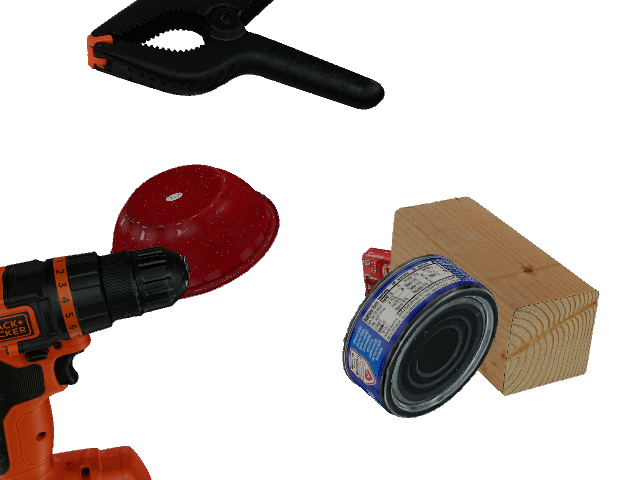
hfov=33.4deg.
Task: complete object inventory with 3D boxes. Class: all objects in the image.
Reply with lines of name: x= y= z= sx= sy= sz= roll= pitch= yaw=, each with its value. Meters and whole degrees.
tuna can: x=0.055 y=0.052 z=0.573 sx=0.085 sy=0.086 sz=0.034 roll=0 pitch=29 yaw=-44
gelatin box: x=0.092 y=0.057 z=1.339 sx=0.073 sy=0.089 sz=0.030 roll=10 pitch=32 yaw=26
wood block: x=0.154 y=0.044 z=0.998 sx=0.090 sy=0.090 sz=0.206 roll=-10 pitch=30 yaw=-23
bowl: x=-0.121 y=-0.019 z=0.947 sx=0.162 sy=0.055 sz=0.162 roll=-12 pitch=37 yaw=9
power drill: x=-0.165 y=0.098 z=0.706 sx=0.184 sy=0.188 sz=0.057 roll=-11 pitch=25 yaw=-7
clamp: x=-0.063 y=-0.145 z=0.783 sx=0.209 sy=0.165 sz=0.036 roll=-17 pitch=-27 yaw=-18
